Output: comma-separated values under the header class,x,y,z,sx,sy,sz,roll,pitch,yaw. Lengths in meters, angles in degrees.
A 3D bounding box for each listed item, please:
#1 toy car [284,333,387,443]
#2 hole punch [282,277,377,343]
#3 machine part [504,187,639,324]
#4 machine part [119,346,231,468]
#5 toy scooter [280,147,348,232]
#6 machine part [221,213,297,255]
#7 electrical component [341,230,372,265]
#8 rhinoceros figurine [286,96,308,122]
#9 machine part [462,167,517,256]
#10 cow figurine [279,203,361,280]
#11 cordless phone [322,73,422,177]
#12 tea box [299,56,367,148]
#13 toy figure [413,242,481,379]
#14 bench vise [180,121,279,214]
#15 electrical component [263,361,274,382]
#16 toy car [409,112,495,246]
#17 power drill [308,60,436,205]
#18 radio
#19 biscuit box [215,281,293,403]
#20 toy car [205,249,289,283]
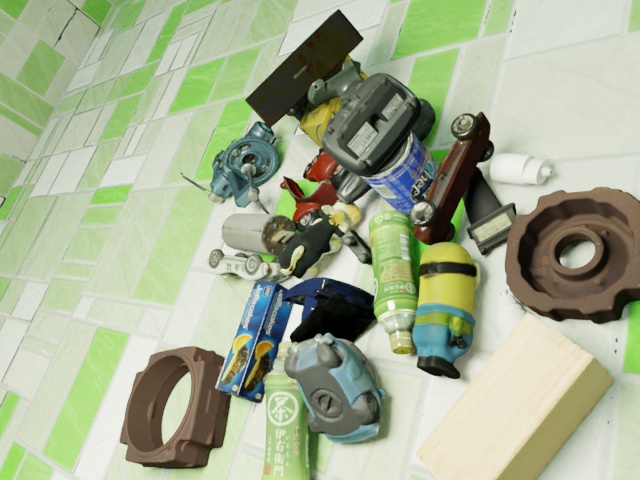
class,x,y,z,sx,sy,sz,roll,pitch,yaw
toy car,0.027,0.198,0.762,0.109,0.161,0.103,-27,3,32
hole punch,0.015,0.102,0.827,0.116,0.142,0.092,-46,37,25
machine part,0.318,0.019,0.663,0.179,0.056,0.179,-22,51,31
machine part,-0.261,0.300,0.968,0.202,0.087,0.201,-17,54,35
toy scooter,-0.009,-0.108,1.014,0.184,0.075,0.135,-53,52,6
machine part,-0.121,-0.014,1.035,0.243,0.079,0.079,3,66,54
electrical component,0.065,0.014,0.883,0.021,0.094,0.063,-42,81,11
rhinoceros figurine,-0.060,-0.304,1.163,0.073,0.112,0.190,-63,23,-3
machine part,0.240,-0.048,0.790,0.084,0.039,0.139,-40,45,26
cow figurine,-0.003,-0.005,0.919,0.068,0.098,0.167,43,98,13
cordless phone,0.053,-0.188,0.819,0.146,0.088,0.184,-51,31,4
tea box,0.033,-0.270,1.071,0.068,0.098,0.169,0,65,42
toy figure,0.169,0.090,0.723,0.082,0.089,0.180,1,62,33
bench vise,-0.172,-0.137,1.150,0.223,0.128,0.241,-39,37,14
electrical component,-0.046,0.214,0.868,0.102,0.045,0.078,-48,15,2
toy car,0.187,-0.087,0.767,0.053,0.089,0.202,21,85,42
power drill,0.069,-0.199,0.933,0.232,0.086,0.207,-37,73,-7
radio,-0.027,-0.315,0.992,0.229,0.073,0.131,-39,13,16
biscuit box,-0.108,0.172,0.933,0.059,0.062,0.202,0,64,41
toy car,-0.141,0.052,1.028,0.202,0.073,0.056,6,86,43
